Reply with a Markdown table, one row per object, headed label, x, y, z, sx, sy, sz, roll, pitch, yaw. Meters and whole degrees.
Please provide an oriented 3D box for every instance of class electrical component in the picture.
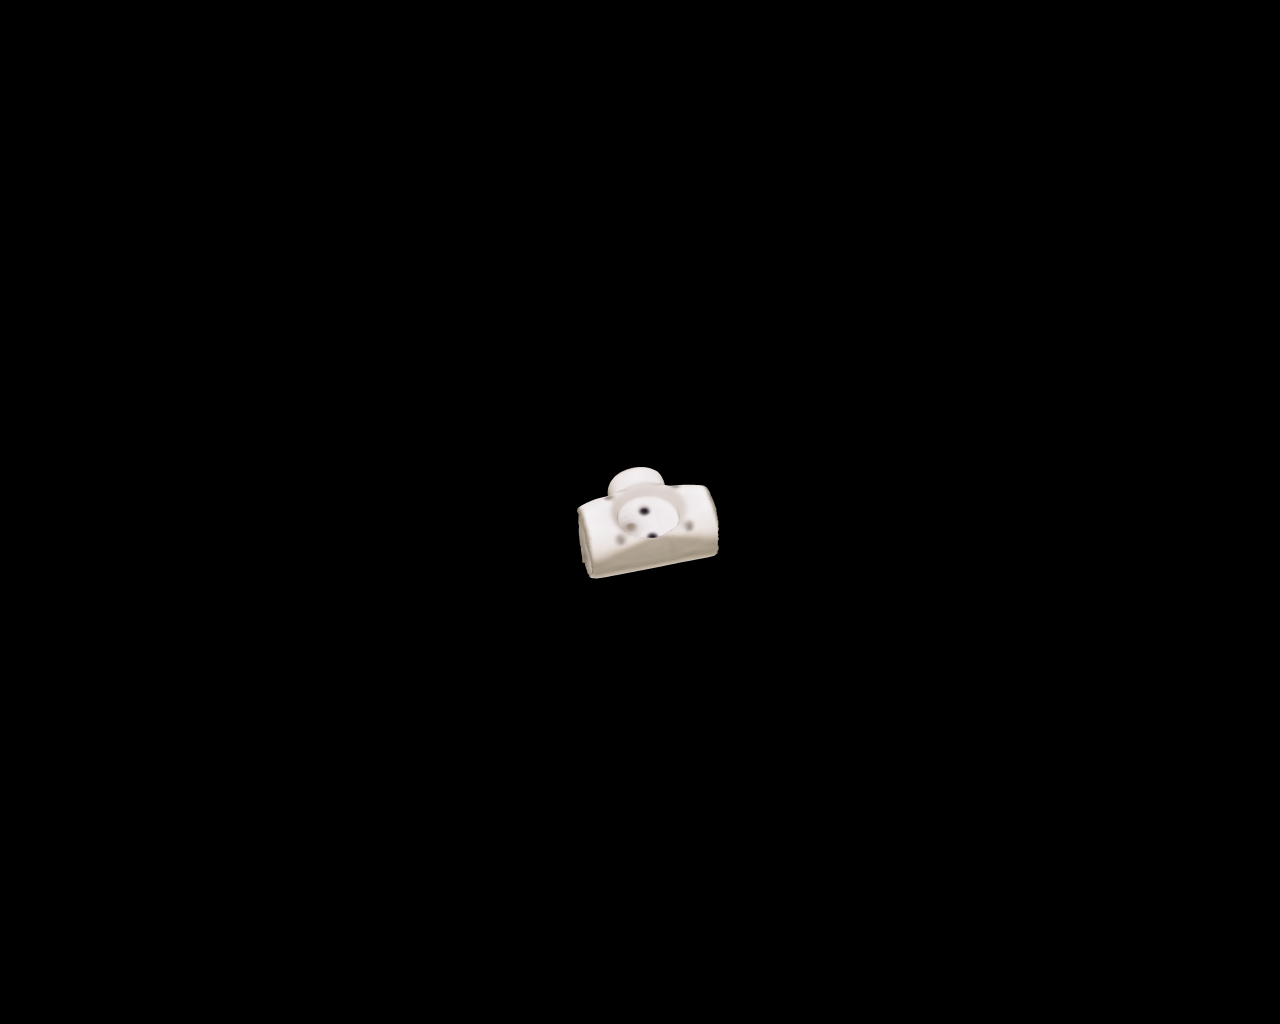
| label | x | y | z | sx | sy | sz | roll | pitch | yaw |
| --- | --- | --- | --- | --- | --- | --- | --- | --- | --- |
| electrical component | 0.001 | -0.003 | 0.650 | 0.077 | 0.079 | 0.044 | -10 | -36 | -7 |
